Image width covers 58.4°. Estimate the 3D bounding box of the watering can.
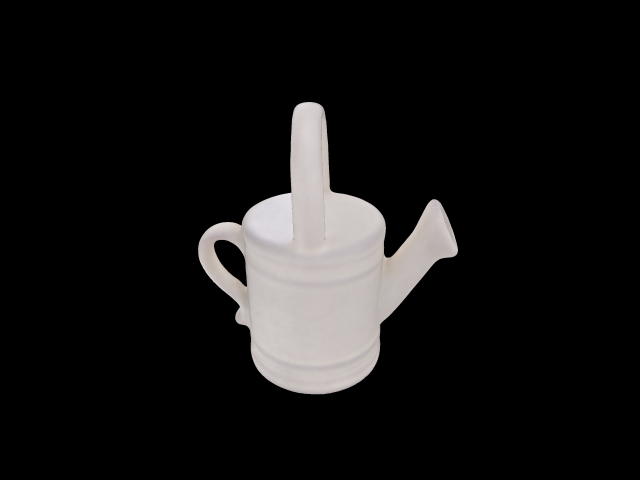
[{"bbox_3d":[0.004,0.000,0.402,0.173,0.194,0.100,-8,29,-15],"label":"watering can"}]
